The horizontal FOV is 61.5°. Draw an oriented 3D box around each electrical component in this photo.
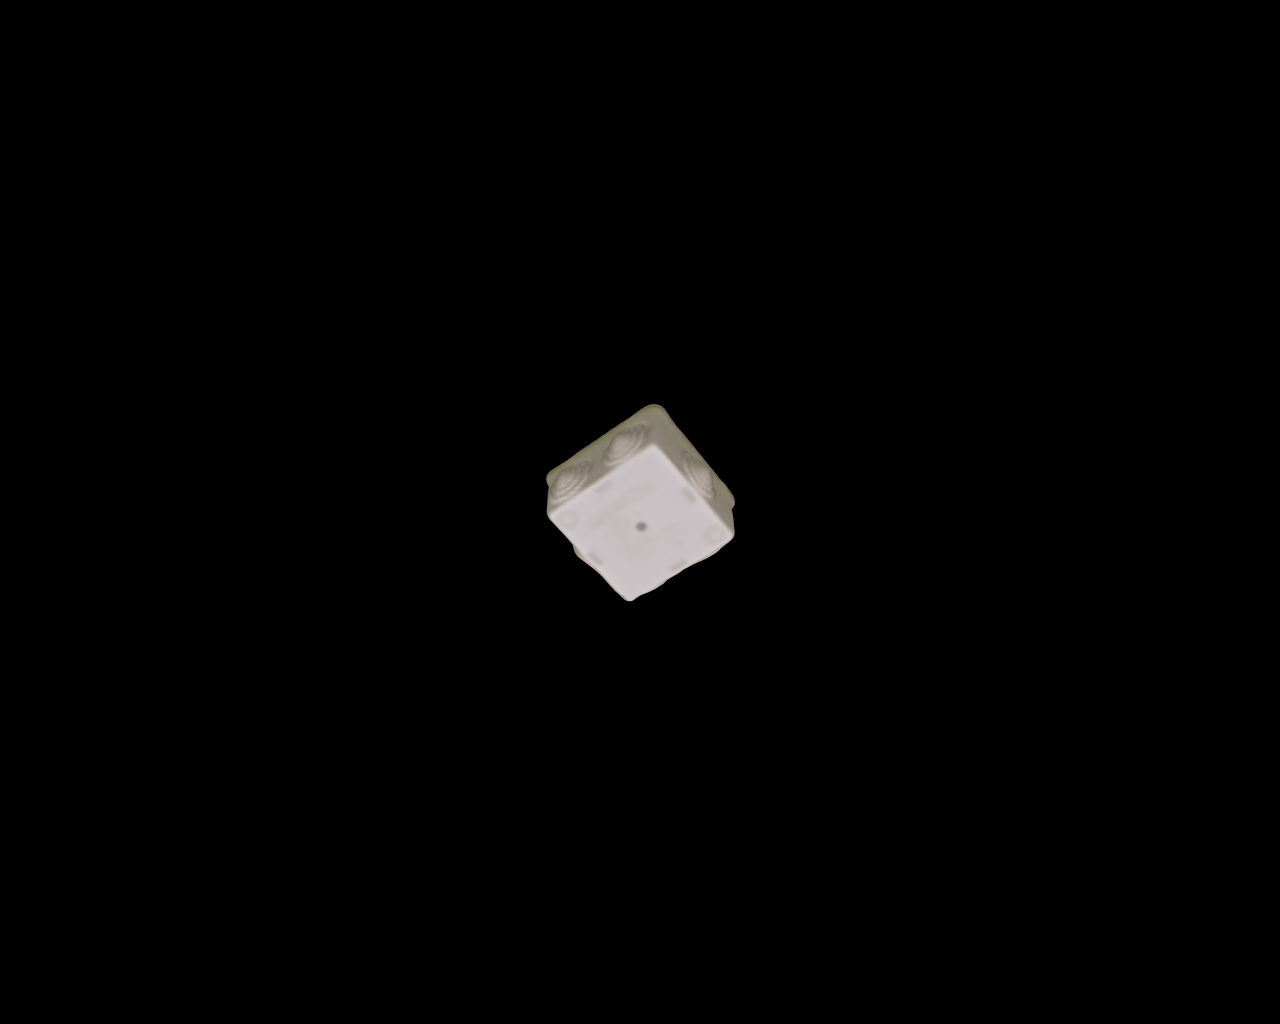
[{"bbox_3d":[0.001,-0.003,0.650,0.099,0.099,0.048,-32,26,18],"label":"electrical component"}]
